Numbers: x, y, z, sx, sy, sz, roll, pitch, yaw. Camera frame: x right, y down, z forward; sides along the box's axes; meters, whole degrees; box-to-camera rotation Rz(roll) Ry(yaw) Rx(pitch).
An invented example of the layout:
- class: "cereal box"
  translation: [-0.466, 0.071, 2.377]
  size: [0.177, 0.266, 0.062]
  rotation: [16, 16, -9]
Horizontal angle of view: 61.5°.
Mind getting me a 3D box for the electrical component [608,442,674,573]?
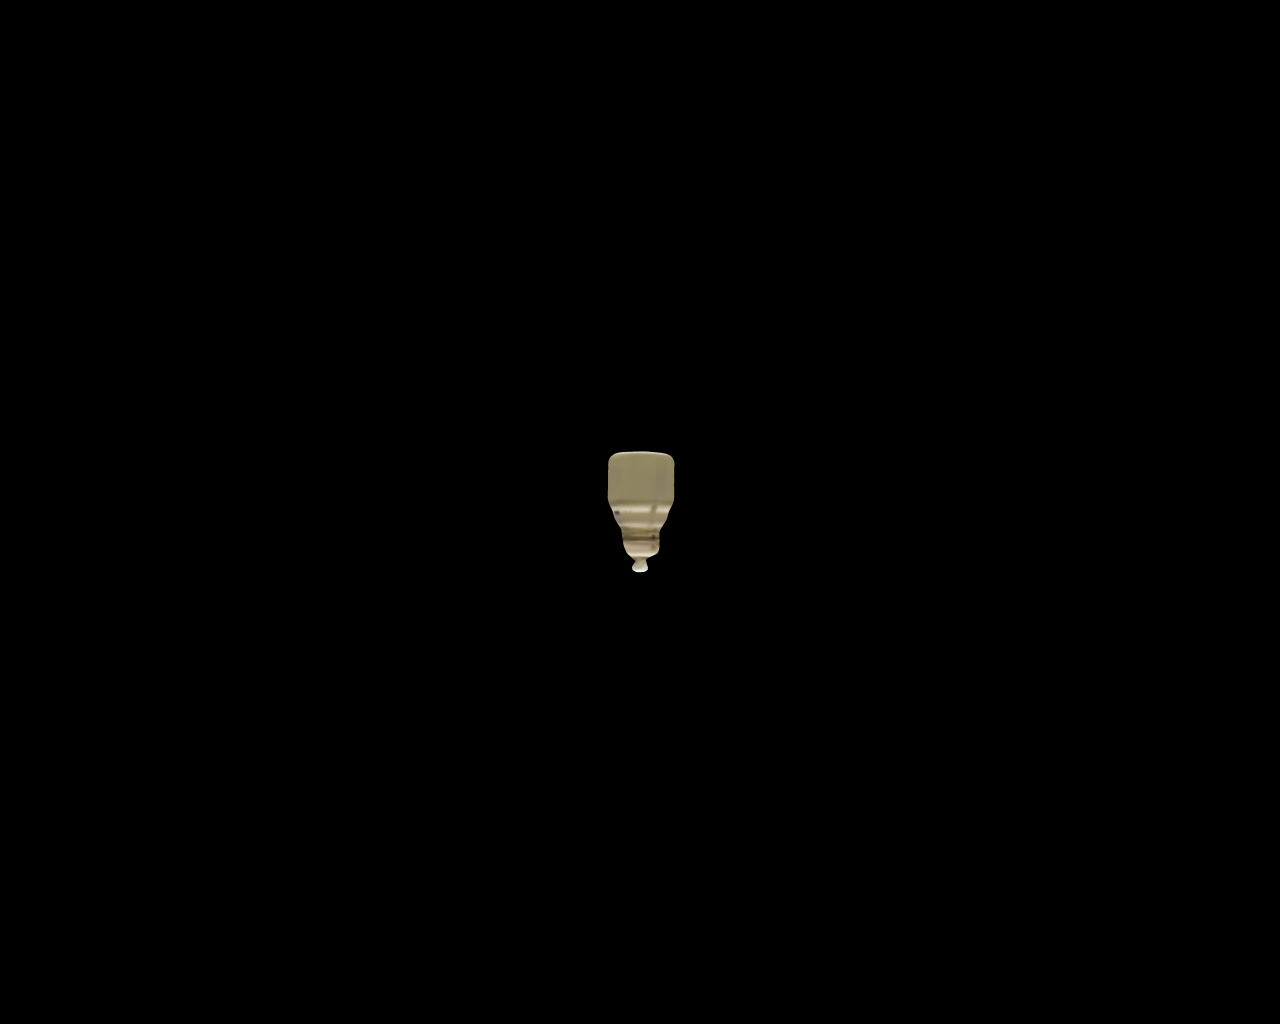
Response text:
- class: "electrical component"
  translation: [0.001, -0.003, 0.650]
  size: [0.040, 0.078, 0.040]
  rotation: [0, -2, 0]
